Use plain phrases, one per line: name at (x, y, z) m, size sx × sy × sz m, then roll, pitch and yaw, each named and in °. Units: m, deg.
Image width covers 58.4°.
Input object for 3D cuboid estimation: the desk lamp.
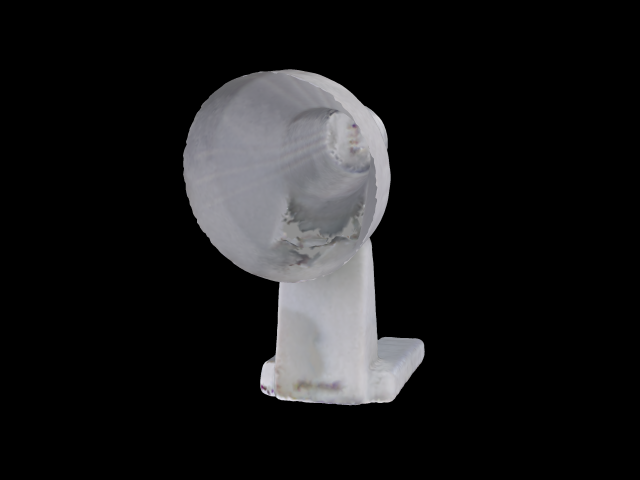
desk lamp at (0.004, 0.001, 0.400) m, size 0.117 × 0.213 × 0.204 m, roll 1°, pitch 2°, yaw 20°
